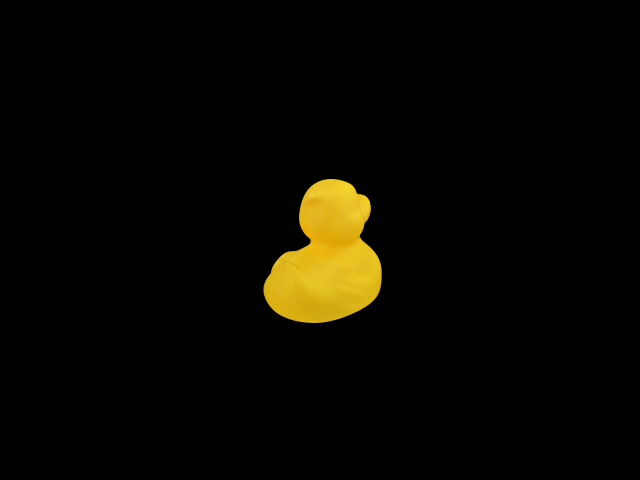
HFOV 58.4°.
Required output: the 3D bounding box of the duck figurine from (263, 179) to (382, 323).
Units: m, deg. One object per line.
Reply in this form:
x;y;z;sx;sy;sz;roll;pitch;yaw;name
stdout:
0.004;0.001;0.400;0.077;0.086;0.105;17;29;33;duck figurine
